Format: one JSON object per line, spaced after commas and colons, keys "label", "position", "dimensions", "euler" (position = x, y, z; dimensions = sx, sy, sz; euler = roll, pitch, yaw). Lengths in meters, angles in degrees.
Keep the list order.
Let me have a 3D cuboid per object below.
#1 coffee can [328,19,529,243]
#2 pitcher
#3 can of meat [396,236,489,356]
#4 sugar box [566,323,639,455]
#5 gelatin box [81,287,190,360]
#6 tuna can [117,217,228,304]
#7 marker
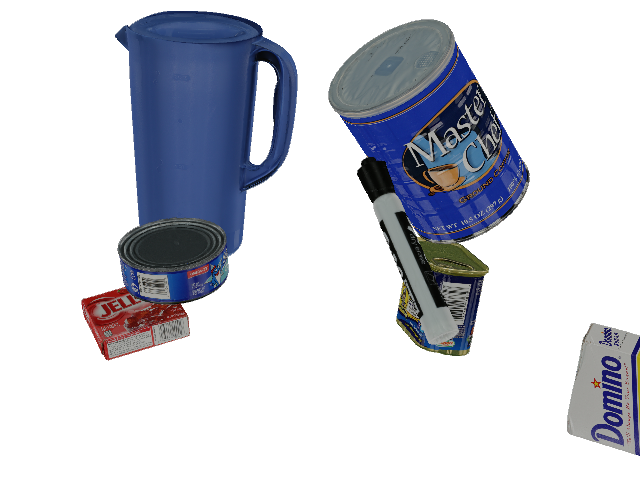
{"label": "coffee can", "position": [0.084, -0.081, 0.815], "dimensions": [0.103, 0.102, 0.140], "euler": [0, -43, 43]}
{"label": "pitcher", "position": [-0.119, -0.102, 1.077], "dimensions": [0.144, 0.243, 0.149], "euler": [-10, 28, -28]}
{"label": "can of meat", "position": [0.111, 0.051, 1.000], "dimensions": [0.057, 0.084, 0.102], "euler": [5, 15, -15]}
{"label": "sugar box", "position": [0.294, 0.136, 0.862], "dimensions": [0.176, 0.093, 0.048], "euler": [13, 25, 20]}
{"label": "gelatin box", "position": [-0.183, 0.075, 1.054], "dimensions": [0.089, 0.030, 0.073], "euler": [-16, 37, -21]}
{"label": "tuna can", "position": [-0.116, 0.016, 0.846], "dimensions": [0.086, 0.034, 0.086], "euler": [-3, 28, 1]}
{"label": "marker", "position": [0.050, 0.003, 0.628], "dimensions": [0.020, 0.121, 0.020], "euler": [-18, -22, -8]}
